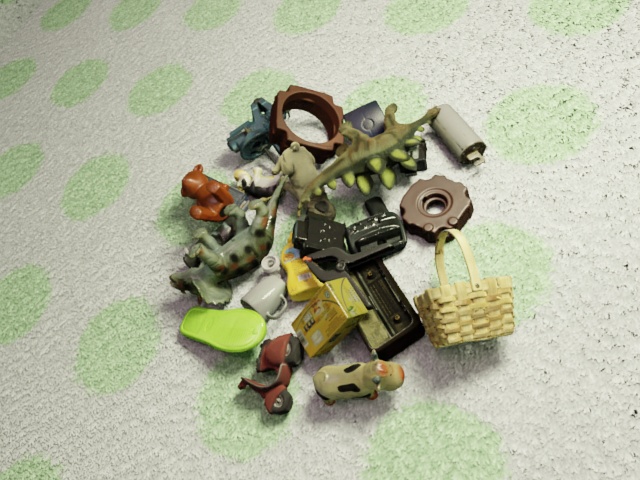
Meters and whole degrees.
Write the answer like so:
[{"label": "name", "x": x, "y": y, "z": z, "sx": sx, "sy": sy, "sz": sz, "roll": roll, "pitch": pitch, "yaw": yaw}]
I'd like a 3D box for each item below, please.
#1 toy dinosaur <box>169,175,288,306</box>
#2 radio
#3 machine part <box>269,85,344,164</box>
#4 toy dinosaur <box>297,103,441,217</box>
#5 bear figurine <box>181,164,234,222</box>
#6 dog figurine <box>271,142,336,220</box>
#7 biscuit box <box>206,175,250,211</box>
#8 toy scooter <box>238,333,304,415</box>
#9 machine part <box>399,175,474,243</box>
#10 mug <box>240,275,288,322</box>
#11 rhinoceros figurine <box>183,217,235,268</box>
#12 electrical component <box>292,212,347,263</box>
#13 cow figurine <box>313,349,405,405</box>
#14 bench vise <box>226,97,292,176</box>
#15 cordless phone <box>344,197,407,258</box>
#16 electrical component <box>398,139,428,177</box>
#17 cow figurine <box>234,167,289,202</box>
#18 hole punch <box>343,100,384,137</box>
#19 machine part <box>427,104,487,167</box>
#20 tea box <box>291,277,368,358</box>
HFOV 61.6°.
[{"label": "toy dinosaur", "x": -0.201, "y": 0.020, "z": 1.366, "sx": 0.405, "sy": 0.192, "sz": 0.131, "roll": -34, "pitch": 34, "yaw": -8}, {"label": "radio", "x": 0.129, "y": 0.147, "z": 1.215, "sx": 0.131, "sy": 0.073, "sz": 0.230, "roll": -30, "pitch": 54, "yaw": 1}, {"label": "machine part", "x": -0.038, "y": -0.322, "z": 1.509, "sx": 0.201, "sy": 0.087, "sz": 0.201, "roll": 11, "pitch": 62, "yaw": -20}, {"label": "toy dinosaur", "x": 0.120, "y": -0.212, "z": 1.357, "sx": 0.471, "sy": 0.105, "sz": 0.199, "roll": -31, "pitch": 53, "yaw": -8}, {"label": "bear figurine", "x": -0.327, "y": -0.135, "z": 1.466, "sx": 0.196, "sy": 0.132, "sz": 0.120, "roll": 41, "pitch": 96, "yaw": 26}, {"label": "dog figurine", "x": -0.024, "y": -0.144, "z": 1.397, "sx": 0.121, "sy": 0.172, "sz": 0.191, "roll": -34, "pitch": 53, "yaw": -17}, {"label": "biscuit box", "x": -0.294, "y": -0.131, "z": 1.563, "sx": 0.203, "sy": 0.059, "sz": 0.063, "roll": 27, "pitch": 73, "yaw": 32}, {"label": "toy scooter", "x": -0.115, "y": 0.296, "z": 1.216, "sx": 0.135, "sy": 0.075, "sz": 0.184, "roll": 1, "pitch": 64, "yaw": 23}, {"label": "machine part", "x": 0.283, "y": -0.079, "z": 1.313, "sx": 0.179, "sy": 0.056, "sz": 0.179, "roll": -10, "pitch": 55, "yaw": 15}, {"label": "mug", "x": -0.123, "y": 0.142, "z": 1.312, "sx": 0.110, "sy": 0.080, "sz": 0.107, "roll": 23, "pitch": 61, "yaw": 37}, {"label": "rhinoceros figurine", "x": -0.289, "y": 0.008, "z": 1.464, "sx": 0.190, "sy": 0.073, "sz": 0.112, "roll": -42, "pitch": 55, "yaw": -9}, {"label": "electrical component", "x": -0.003, "y": -0.004, "z": 1.329, "sx": 0.134, "sy": 0.058, "sz": 0.115, "roll": 12, "pitch": 50, "yaw": -14}, {"label": "cow figurine", "x": 0.079, "y": 0.286, "z": 1.114, "sx": 0.195, "sy": 0.127, "sz": 0.085, "roll": -11, "pitch": 59, "yaw": 17}, {"label": "bench vise", "x": -0.147, "y": -0.292, "z": 1.581, "sx": 0.224, "sy": 0.128, "sz": 0.241, "roll": -31, "pitch": 73, "yaw": -12}, {"label": "cordless phone", "x": 0.123, "y": -0.039, "z": 1.337, "sx": 0.147, "sy": 0.088, "sz": 0.184, "roll": -20, "pitch": 44, "yaw": -3}, {"label": "electrical component", "x": 0.245, "y": -0.205, "z": 1.412, "sx": 0.075, "sy": 0.047, "sz": 0.119, "roll": -8, "pitch": 57, "yaw": 17}, {"label": "cow figurine", "x": -0.179, "y": -0.152, "z": 1.531, "sx": 0.168, "sy": 0.068, "sz": 0.098, "roll": 6, "pitch": 68, "yaw": 25}, {"label": "hole punch", "x": 0.134, "y": -0.313, "z": 1.501, "sx": 0.142, "sy": 0.092, "sz": 0.116, "roll": -24, "pitch": 57, "yaw": 1}, {"label": "machine part", "x": 0.355, "y": -0.276, "z": 1.398, "sx": 0.079, "sy": 0.079, "sz": 0.243, "roll": -29, "pitch": 53, "yaw": 1}, {"label": "tea box", "x": 0.018, "y": 0.171, "z": 1.180, "sx": 0.169, "sy": 0.068, "sz": 0.098, "roll": -50, "pitch": 61, "yaw": 38}]
